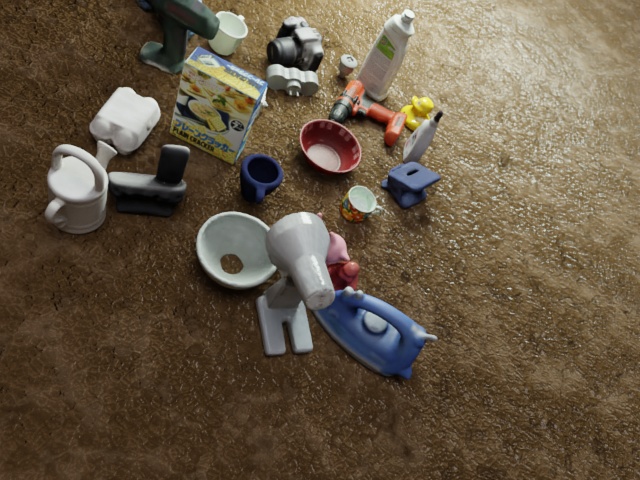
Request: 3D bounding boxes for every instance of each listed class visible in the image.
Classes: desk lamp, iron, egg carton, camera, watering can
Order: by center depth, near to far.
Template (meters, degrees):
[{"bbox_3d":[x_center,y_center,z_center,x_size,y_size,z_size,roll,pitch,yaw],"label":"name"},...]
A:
[{"bbox_3d":[-0.430,-0.107,1.025,0.101,0.194,0.173,12,56,-17],"label":"watering can"},{"bbox_3d":[-0.041,0.083,1.067,0.118,0.213,0.203,-1,60,-24],"label":"desk lamp"},{"bbox_3d":[0.102,0.158,1.129,0.258,0.141,0.119,33,52,-1],"label":"iron"},{"bbox_3d":[-0.406,-0.251,1.205,0.107,0.069,0.150,24,53,-8],"label":"egg carton"},{"bbox_3d":[-0.073,-0.517,1.501,0.137,0.100,0.143,-20,69,-32],"label":"camera"}]

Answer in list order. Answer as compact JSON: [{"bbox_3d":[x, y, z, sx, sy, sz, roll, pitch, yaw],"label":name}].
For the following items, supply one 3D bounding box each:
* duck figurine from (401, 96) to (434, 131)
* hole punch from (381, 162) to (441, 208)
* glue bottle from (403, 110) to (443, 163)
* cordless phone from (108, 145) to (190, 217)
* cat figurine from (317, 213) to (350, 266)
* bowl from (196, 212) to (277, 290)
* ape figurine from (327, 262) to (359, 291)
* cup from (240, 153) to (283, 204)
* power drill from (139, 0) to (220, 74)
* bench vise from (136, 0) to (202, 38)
[{"bbox_3d":[0.279,-0.346,1.560,0.104,0.086,0.078,43,53,6],"label":"duck figurine"},{"bbox_3d":[0.223,-0.147,1.407,0.109,0.091,0.101,-28,74,-35],"label":"hole punch"},{"bbox_3d":[0.264,-0.267,1.449,0.037,0.173,0.078,16,55,-14],"label":"glue bottle"},{"bbox_3d":[-0.324,-0.132,1.094,0.148,0.185,0.094,1,59,-23],"label":"cordless phone"},{"bbox_3d":[0.011,0.004,1.200,0.067,0.117,0.127,-8,63,-27],"label":"cat figurine"},{"bbox_3d":[-0.167,0.032,1.130,0.168,0.074,0.167,12,56,-17],"label":"bowl"},{"bbox_3d":[0.051,0.074,1.190,0.076,0.092,0.077,-29,74,-35],"label":"ape figurine"},{"bbox_3d":[-0.134,-0.112,1.223,0.092,0.095,0.117,11,56,-18],"label":"cup"},{"bbox_3d":[-0.348,-0.487,1.292,0.230,0.208,0.075,19,54,-12],"label":"power drill"},{"bbox_3d":[-0.366,-0.615,1.356,0.207,0.219,0.121,31,52,-3],"label":"bench vise"}]
